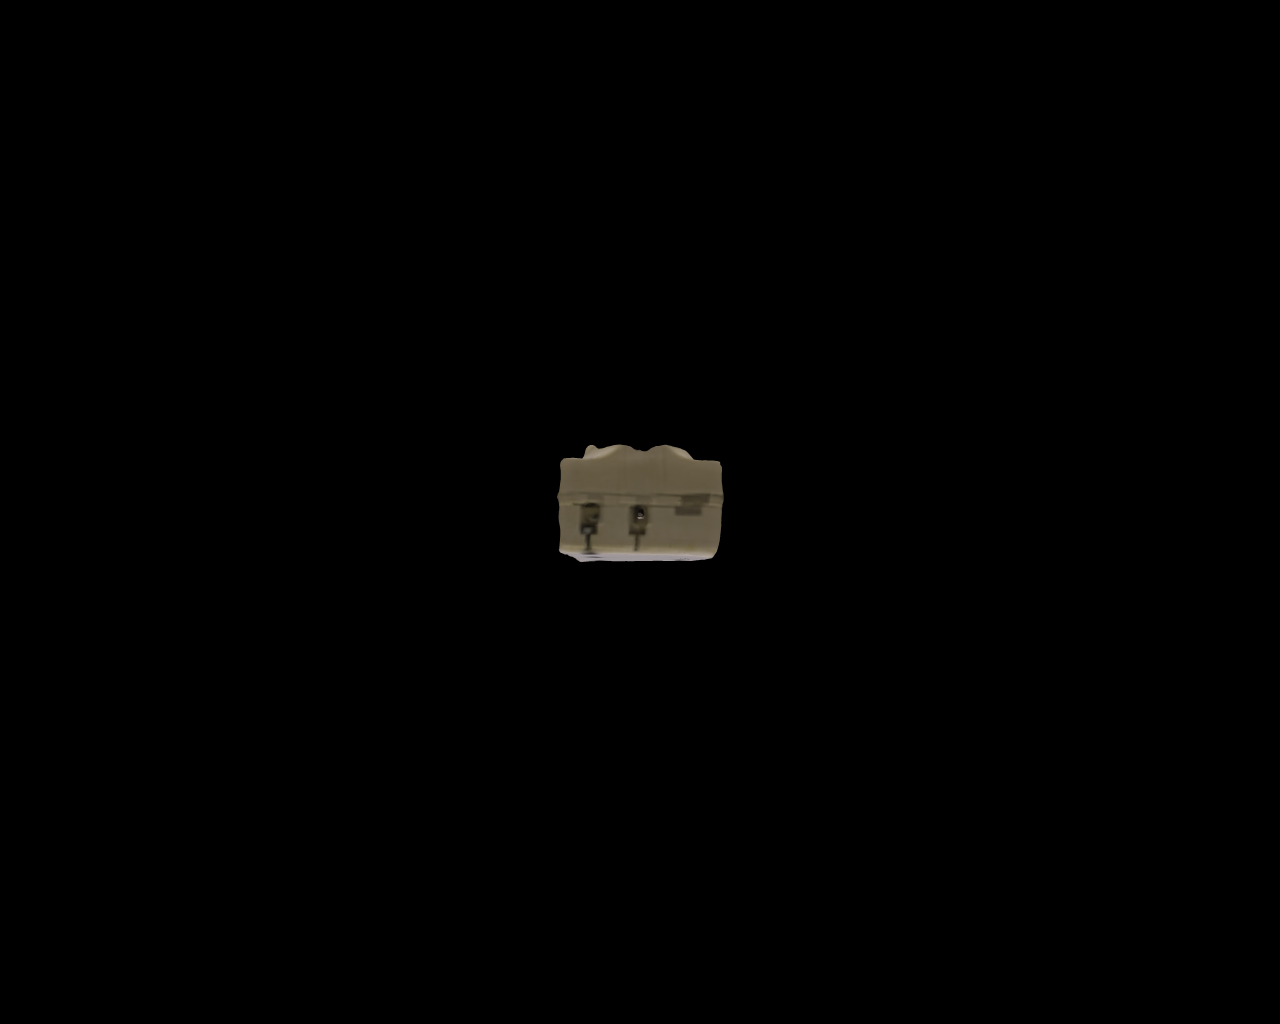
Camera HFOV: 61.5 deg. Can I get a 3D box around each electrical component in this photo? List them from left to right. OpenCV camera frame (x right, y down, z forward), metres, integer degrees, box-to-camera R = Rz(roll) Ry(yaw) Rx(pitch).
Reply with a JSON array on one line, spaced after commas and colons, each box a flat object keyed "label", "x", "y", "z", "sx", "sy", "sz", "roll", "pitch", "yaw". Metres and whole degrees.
[{"label": "electrical component", "x": 0.001, "y": -0.003, "z": 0.650, "sx": 0.089, "sy": 0.061, "sz": 0.150, "roll": 0, "pitch": -4, "yaw": 0}]
